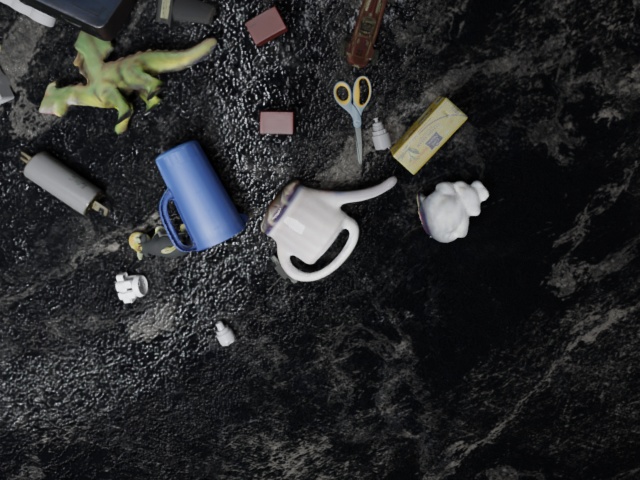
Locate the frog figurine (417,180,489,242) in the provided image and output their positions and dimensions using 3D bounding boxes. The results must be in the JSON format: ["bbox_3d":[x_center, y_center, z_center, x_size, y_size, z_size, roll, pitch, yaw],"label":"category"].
[{"bbox_3d":[0.311,-0.071,1.185,0.158,0.123,0.138,-18,86,21],"label":"frog figurine"}]

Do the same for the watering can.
[{"bbox_3d":[0.004,-0.061,1.211,0.224,0.105,0.344,35,105,-7],"label":"watering can"}]

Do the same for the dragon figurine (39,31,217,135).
[{"bbox_3d":[-0.451,-0.395,1.154,0.409,0.122,0.242,-39,92,4],"label":"dragon figurine"}]
